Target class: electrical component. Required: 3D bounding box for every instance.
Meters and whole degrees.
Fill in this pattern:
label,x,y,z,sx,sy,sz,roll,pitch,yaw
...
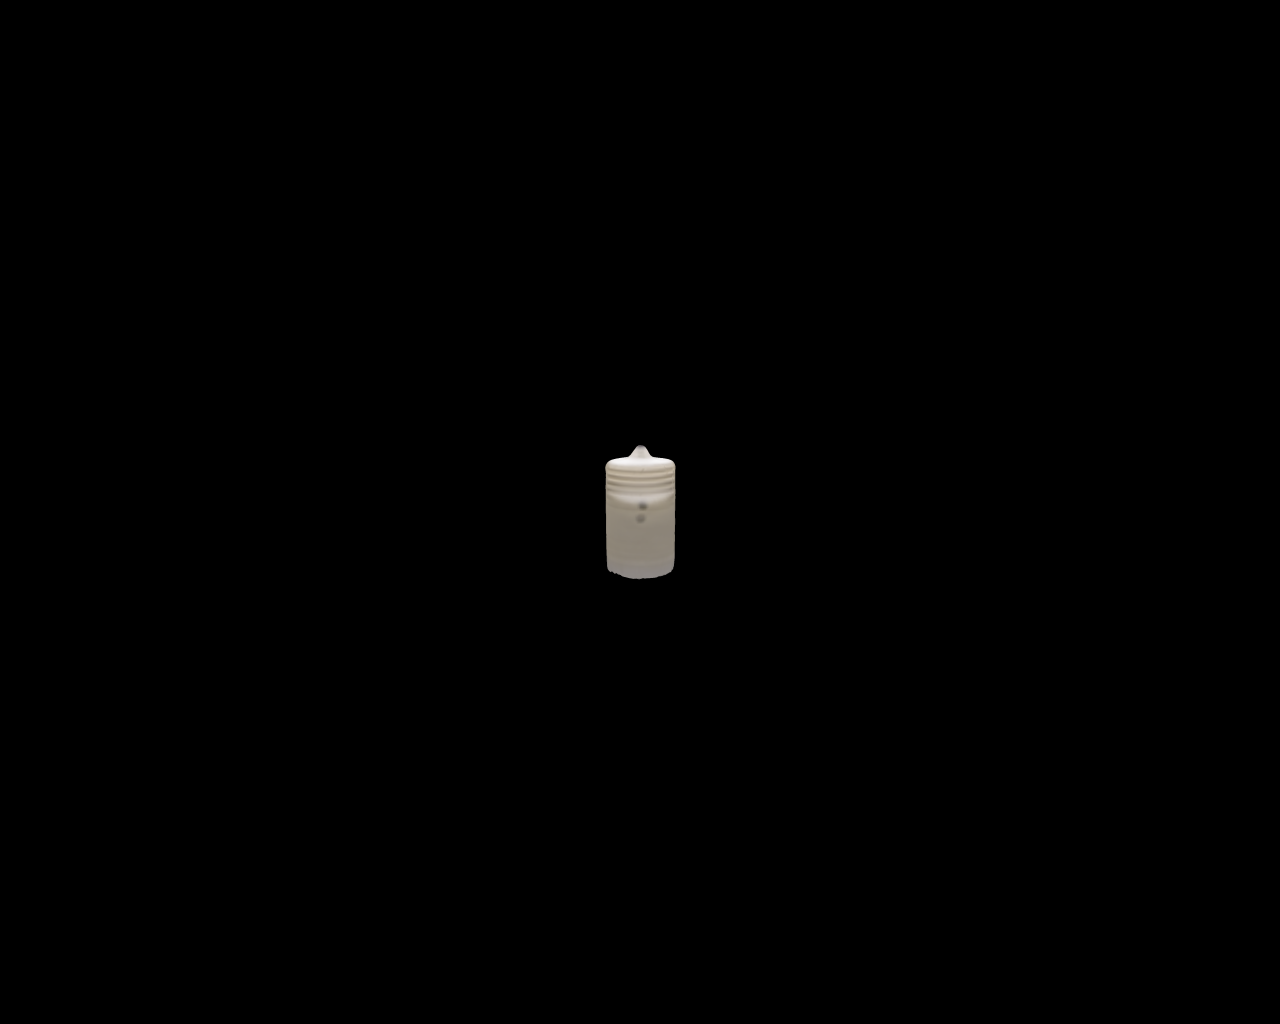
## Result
label,x,y,z,sx,sy,sz,roll,pitch,yaw
electrical component,0.001,-0.003,0.650,0.043,0.080,0.043,0,16,0
